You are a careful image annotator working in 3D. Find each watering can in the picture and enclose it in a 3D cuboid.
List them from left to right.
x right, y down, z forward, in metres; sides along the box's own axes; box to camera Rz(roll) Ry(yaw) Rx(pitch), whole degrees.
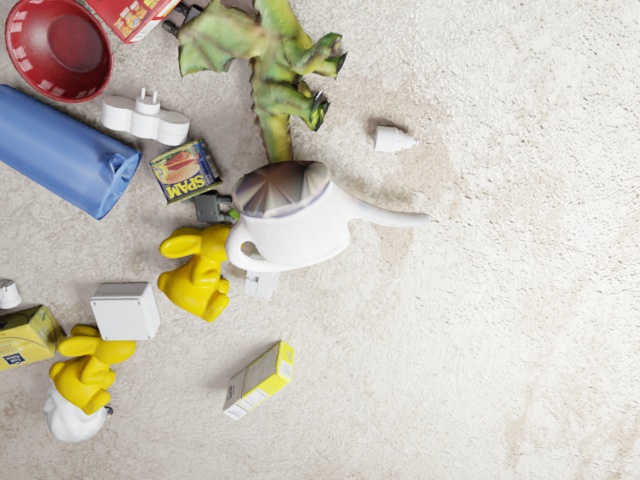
[{"bbox_3d":[0.003,-0.042,0.837,0.347,0.106,0.219,-17,141,2],"label":"watering can"}]

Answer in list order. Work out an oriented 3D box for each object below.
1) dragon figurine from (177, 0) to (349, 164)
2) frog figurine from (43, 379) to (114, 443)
[{"bbox_3d":[-0.100,-0.252,0.782,0.243,0.125,0.402,25,121,0],"label":"dragon figurine"},{"bbox_3d":[-0.554,0.371,1.149,0.138,0.125,0.155,11,135,18],"label":"frog figurine"}]
